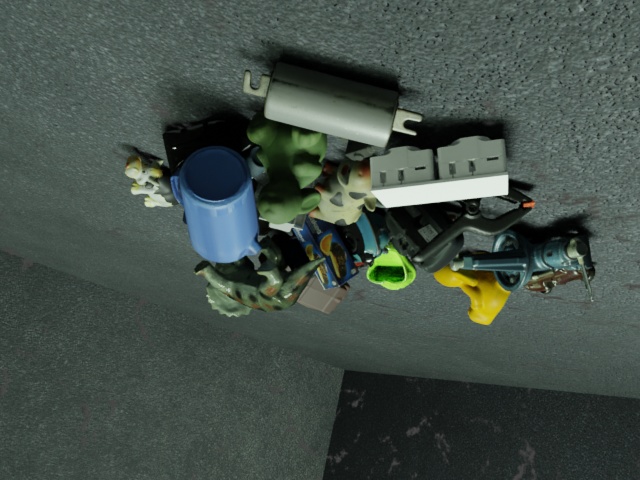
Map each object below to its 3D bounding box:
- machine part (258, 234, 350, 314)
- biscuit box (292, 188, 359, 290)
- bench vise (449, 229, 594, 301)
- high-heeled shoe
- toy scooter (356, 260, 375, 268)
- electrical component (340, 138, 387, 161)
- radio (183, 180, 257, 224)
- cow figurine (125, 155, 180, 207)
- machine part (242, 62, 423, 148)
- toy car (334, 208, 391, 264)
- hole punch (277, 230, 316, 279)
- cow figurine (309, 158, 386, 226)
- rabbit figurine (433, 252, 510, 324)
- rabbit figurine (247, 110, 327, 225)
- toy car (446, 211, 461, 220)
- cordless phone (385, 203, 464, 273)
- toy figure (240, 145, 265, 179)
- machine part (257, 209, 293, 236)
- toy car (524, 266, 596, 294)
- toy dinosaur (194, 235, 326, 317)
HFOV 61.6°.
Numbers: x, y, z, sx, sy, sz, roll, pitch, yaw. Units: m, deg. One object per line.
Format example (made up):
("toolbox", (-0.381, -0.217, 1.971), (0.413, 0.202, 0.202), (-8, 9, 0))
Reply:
("machine part", (-0.041, 0.082, 1.320), (0.201, 0.087, 0.202), (28, -168, -35))
("biscuit box", (-0.002, -0.003, 1.071), (0.202, 0.063, 0.059), (61, 149, -4))
("bench vise", (0.365, 0.037, 0.994), (0.241, 0.128, 0.224), (-2, -177, -12))
("high-heeled shoe", (-0.199, -0.164, 0.961), (0.145, 0.086, 0.249), (-13, -174, -17))
("toy scooter", (0.066, 0.037, 1.259), (0.135, 0.075, 0.184), (43, 154, -28))
("electrical component", (0.063, -0.147, 0.795), (0.094, 0.063, 0.021), (-6, 153, 46))
("radio", (-0.220, -0.080, 1.158), (0.131, 0.073, 0.229), (17, 162, -12))
("cow figurine", (-0.341, -0.120, 1.128), (0.098, 0.068, 0.167), (6, 163, 5))
("machine part", (0.015, -0.179, 0.719), (0.243, 0.079, 0.079), (13, 161, -1))
("toy car", (0.091, -0.007, 1.106), (0.103, 0.109, 0.162), (-16, 175, -31))
("hole punch", (-0.017, 0.020, 1.175), (0.092, 0.142, 0.116), (-38, 175, 22))
("cow figurine", (0.055, -0.082, 0.952), (0.127, 0.085, 0.195), (20, 158, 0))
("rabbit figurine", (0.341, 0.096, 1.224), (0.173, 0.122, 0.162), (28, 162, 16))
("rabbit figurine", (-0.058, -0.099, 0.849), (0.121, 0.170, 0.159), (10, 160, 12))
("toy car", (0.228, -0.011, 1.079), (0.073, 0.056, 0.201), (8, 162, -5))
("cordless phone", (0.178, 0.007, 0.996), (0.147, 0.089, 0.184), (53, 163, 22))
("toy figure", (-0.148, -0.134, 0.985), (0.154, 0.058, 0.064), (-13, 118, 54))
("machine part", (-0.095, -0.045, 1.061), (0.139, 0.039, 0.084), (-23, 103, 47))
("toy car", (0.499, 0.082, 1.164), (0.089, 0.053, 0.202), (14, 160, -11))
("toy dinosaur", (-0.123, 0.094, 1.147), (0.405, 0.131, 0.192), (6, 142, 40))
